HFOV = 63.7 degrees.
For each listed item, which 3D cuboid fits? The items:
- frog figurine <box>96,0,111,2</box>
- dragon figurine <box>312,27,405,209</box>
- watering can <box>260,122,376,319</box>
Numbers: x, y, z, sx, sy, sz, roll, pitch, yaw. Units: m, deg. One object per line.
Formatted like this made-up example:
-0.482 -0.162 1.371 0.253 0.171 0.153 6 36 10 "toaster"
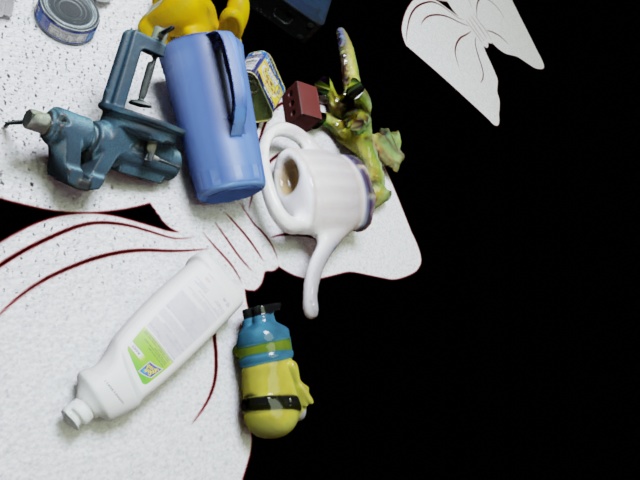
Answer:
-0.378 -0.458 0.810 0.141 0.122 0.156 -73 154 -46 "frog figurine"
0.102 -0.248 1.102 0.239 0.121 0.419 37 49 -43 "dragon figurine"
0.003 -0.044 0.884 0.225 0.102 0.352 -1 68 -41 "watering can"
